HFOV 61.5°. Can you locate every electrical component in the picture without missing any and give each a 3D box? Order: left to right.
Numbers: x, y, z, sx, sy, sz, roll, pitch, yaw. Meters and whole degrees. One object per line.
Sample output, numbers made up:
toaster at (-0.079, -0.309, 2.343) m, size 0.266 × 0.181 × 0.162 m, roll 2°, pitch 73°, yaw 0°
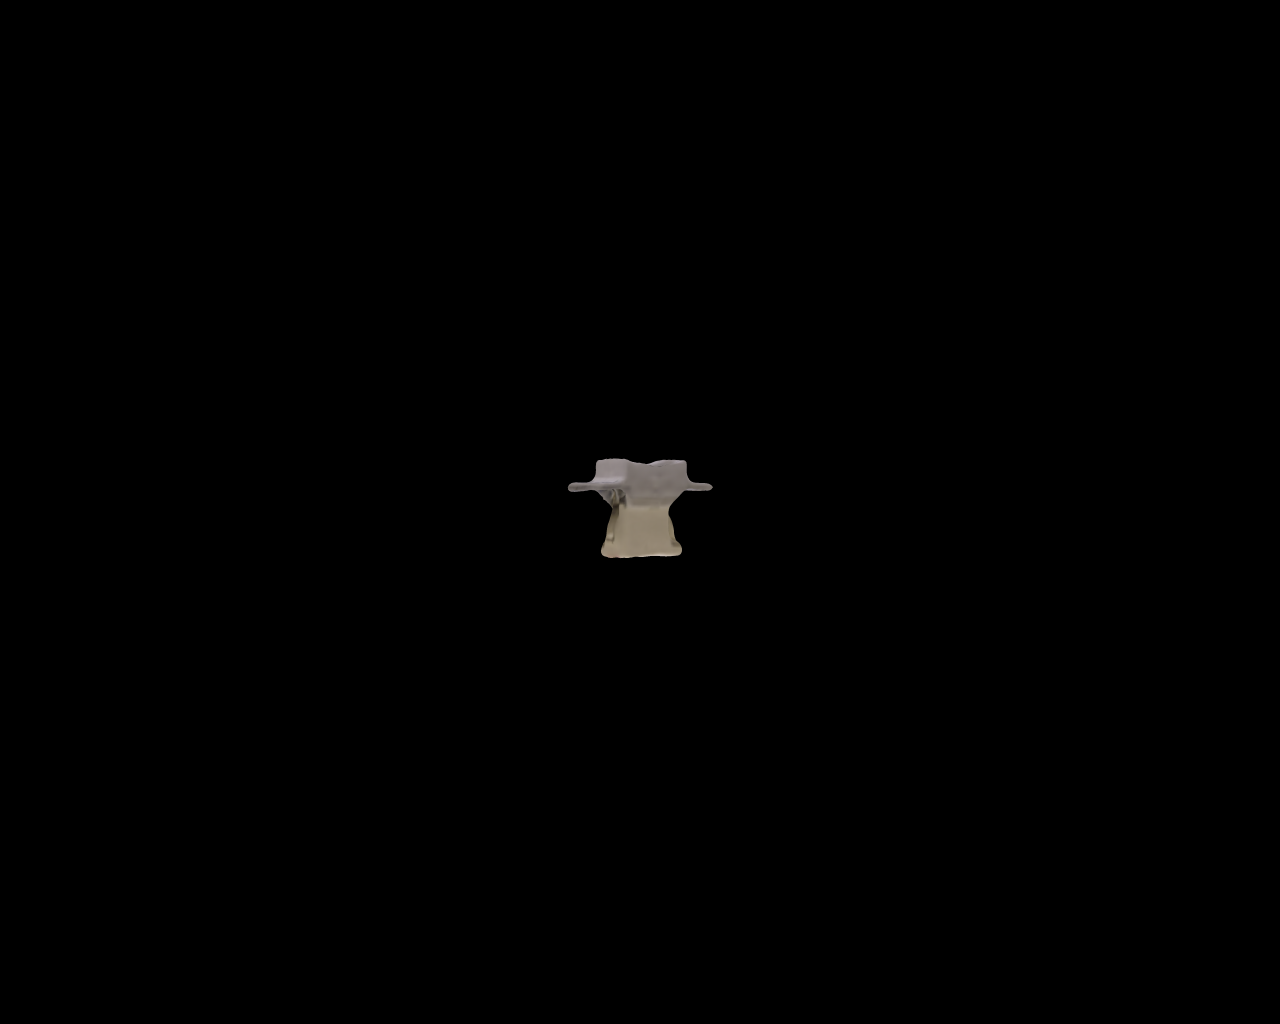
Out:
electrical component at (0.001, -0.003, 0.650) m, size 0.081 × 0.063 × 0.042 m, roll 0°, pitch 0°, yaw -28°
